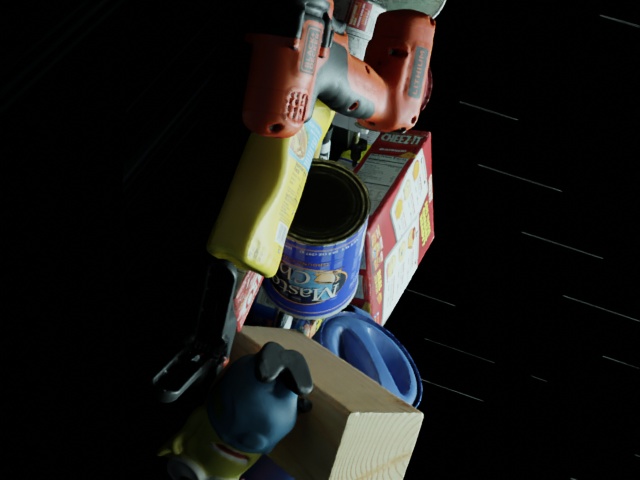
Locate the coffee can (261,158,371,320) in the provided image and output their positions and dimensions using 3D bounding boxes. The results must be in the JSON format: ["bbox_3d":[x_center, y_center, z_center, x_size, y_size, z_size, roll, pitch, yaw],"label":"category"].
[{"bbox_3d":[-0.007,0.001,1.062,0.140,0.103,0.102,96,15,-56],"label":"coffee can"}]

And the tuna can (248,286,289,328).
[{"bbox_3d":[-0.047,0.057,1.161,0.086,0.034,0.086,19,89,-82],"label":"tuna can"}]

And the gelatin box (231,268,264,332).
[{"bbox_3d":[-0.070,0.028,0.970,0.073,0.030,0.089,93,18,-61],"label":"gelatin box"}]

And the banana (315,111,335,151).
[{"bbox_3d":[0.002,-0.157,1.021,0.198,0.037,0.070,-70,-158,12],"label":"banana"}]

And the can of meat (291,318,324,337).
[{"bbox_3d":[-0.033,0.109,1.294,0.102,0.057,0.083,98,16,-49],"label":"can of meat"}]

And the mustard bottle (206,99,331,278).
[{"bbox_3d":[-0.035,-0.068,0.887,0.096,0.058,0.191,45,64,-74],"label":"mustard bottle"}]

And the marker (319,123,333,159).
[{"bbox_3d":[0.001,-0.092,1.200,0.121,0.020,0.020,97,15,-53],"label":"marker"}]

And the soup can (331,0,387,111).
[{"bbox_3d":[0.014,-0.168,0.951,0.068,0.068,0.102,-19,127,-79],"label":"soup can"}]

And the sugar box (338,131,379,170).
[{"bbox_3d":[0.044,-0.084,1.411,0.176,0.048,0.093,-58,164,-44],"label":"sugar box"}]

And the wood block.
[{"bbox_3d":[-0.011,0.160,1.012,0.090,0.206,0.090,9,103,-39],"label":"wood block"}]

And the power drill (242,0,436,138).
[{"bbox_3d":[0.018,-0.162,0.826,0.187,0.057,0.184,6,98,-53],"label":"power drill"}]

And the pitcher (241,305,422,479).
[{"bbox_3d":[-0.010,0.193,1.185,0.243,0.145,0.149,-48,163,31],"label":"pitcher"}]

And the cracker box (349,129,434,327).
[{"bbox_3d":[0.070,-0.011,1.274,0.213,0.072,0.164,-56,149,-45],"label":"cracker box"}]

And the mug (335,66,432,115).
[{"bbox_3d":[0.055,-0.158,1.064,0.081,0.117,0.093,9,56,-85],"label":"mug"}]

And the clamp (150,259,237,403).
[{"bbox_3d":[-0.101,0.095,0.889,0.120,0.039,0.171,-57,168,-21],"label":"clamp"}]

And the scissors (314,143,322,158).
[{"bbox_3d":[0.001,-0.137,1.118,0.096,0.016,0.202,15,94,-83],"label":"scissors"}]
